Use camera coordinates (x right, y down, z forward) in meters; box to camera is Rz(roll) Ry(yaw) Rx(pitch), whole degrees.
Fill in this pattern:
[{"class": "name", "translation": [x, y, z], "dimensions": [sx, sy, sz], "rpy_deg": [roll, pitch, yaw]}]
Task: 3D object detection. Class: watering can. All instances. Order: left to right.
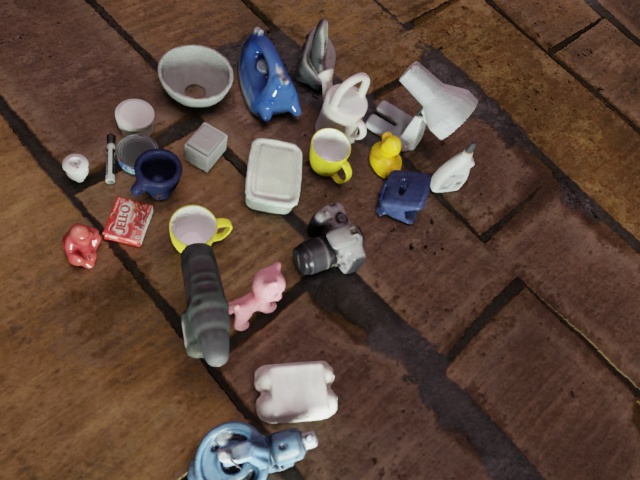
[{"class": "watering can", "translation": [0.051, -0.310, 1.295], "dimensions": [0.173, 0.194, 0.101], "rpy_deg": [36, 61, 6]}]

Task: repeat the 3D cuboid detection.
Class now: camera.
[{"class": "camera", "translation": [0.011, 0.004, 1.176], "dimensions": [0.137, 0.100, 0.143], "rpy_deg": [-20, 70, -22]}]

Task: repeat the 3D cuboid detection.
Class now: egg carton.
[{"class": "egg carton", "translation": [-0.044, 0.276, 1.039], "dimensions": [0.150, 0.069, 0.107], "rpy_deg": [-2, 64, -15]}]

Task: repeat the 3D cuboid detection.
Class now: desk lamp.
[{"class": "desk lamp", "translation": [0.233, -0.300, 1.325], "dimensions": [0.203, 0.213, 0.118], "rpy_deg": [33, 60, 4]}]

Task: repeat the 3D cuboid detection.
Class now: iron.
[{"class": "iron", "translation": [-0.126, -0.407, 1.330], "dimensions": [0.119, 0.141, 0.258], "rpy_deg": [-16, 68, -21]}]

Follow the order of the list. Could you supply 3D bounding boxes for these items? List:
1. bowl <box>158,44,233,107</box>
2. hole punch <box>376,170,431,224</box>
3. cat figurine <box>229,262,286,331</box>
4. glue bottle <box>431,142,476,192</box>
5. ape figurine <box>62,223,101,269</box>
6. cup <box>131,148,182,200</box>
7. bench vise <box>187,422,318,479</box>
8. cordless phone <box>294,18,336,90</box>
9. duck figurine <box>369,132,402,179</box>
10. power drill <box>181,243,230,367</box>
[{"class": "bowl", "translation": [-0.282, -0.360, 1.305], "dimensions": [0.167, 0.074, 0.167], "rpy_deg": [6, 62, -11]}, {"class": "hole punch", "translation": [0.187, -0.104, 1.282], "dimensions": [0.101, 0.091, 0.109], "rpy_deg": [21, 60, -3]}, {"class": "cat figurine", "translation": [-0.116, 0.102, 1.084], "dimensions": [0.128, 0.117, 0.067], "rpy_deg": [-34, 75, -27]}, {"class": "glue bottle", "translation": [0.314, -0.168, 1.301], "dimensions": [0.078, 0.173, 0.037], "rpy_deg": [-5, 64, -16]}, {"class": "ape figurine", "translation": [-0.445, 0.001, 1.066], "dimensions": [0.076, 0.092, 0.078], "rpy_deg": [40, 61, 8]}, {"class": "cup", "translation": [-0.332, -0.114, 1.153], "dimensions": [0.091, 0.095, 0.118], "rpy_deg": [35, 60, 6]}, {"class": "bench vise", "translation": [-0.106, 0.328, 0.910], "dimensions": [0.208, 0.219, 0.121], "rpy_deg": [-27, 72, -25]}, {"class": "cordless phone", "translation": [0.005, -0.469, 1.371], "dimensions": [0.094, 0.185, 0.147], "rpy_deg": [14, 61, -7]}, {"class": "duck figurine", "translation": [0.162, -0.201, 1.329], "dimensions": [0.078, 0.086, 0.104], "rpy_deg": [-5, 65, -17]}, {"class": "power drill", "translation": [-0.198, 0.132, 0.995], "dimensions": [0.076, 0.208, 0.229], "rpy_deg": [-8, 66, -18]}]
